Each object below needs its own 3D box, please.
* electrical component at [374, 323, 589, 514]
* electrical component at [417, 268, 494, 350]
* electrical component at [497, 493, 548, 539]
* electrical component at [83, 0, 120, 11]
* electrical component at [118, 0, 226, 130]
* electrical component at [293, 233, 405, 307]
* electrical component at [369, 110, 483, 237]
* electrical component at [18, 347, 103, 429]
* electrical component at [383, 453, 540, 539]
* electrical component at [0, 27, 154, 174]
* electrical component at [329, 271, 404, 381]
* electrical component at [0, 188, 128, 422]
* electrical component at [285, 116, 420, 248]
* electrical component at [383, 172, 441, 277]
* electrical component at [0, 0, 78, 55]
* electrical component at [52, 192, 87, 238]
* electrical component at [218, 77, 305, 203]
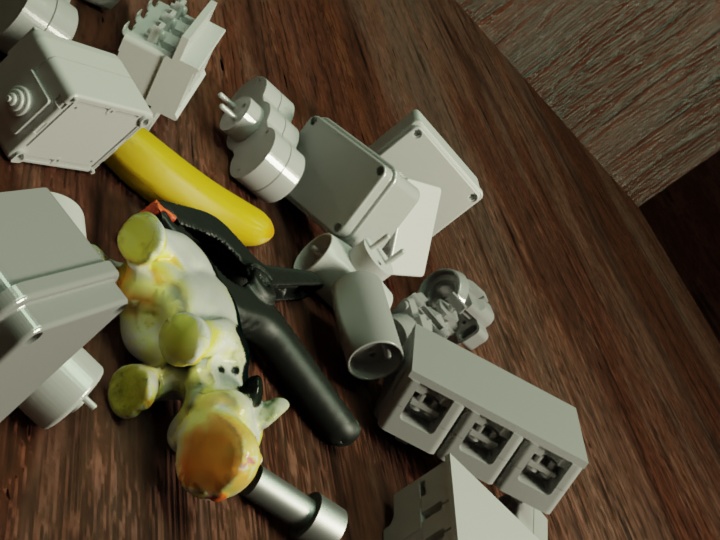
[{"bbox_3d":[0.092,0.117,0.834,0.150,0.061,0.089,28,20,-6],"label":"electrical component"},{"bbox_3d":[0.093,0.034,1.071,0.057,0.058,0.078,40,23,-40],"label":"electrical component"},{"bbox_3d":[0.127,0.221,0.833,0.076,0.047,0.065,50,19,-8],"label":"electrical component"},{"bbox_3d":[-0.184,-0.292,0.855,0.062,0.150,0.089,11,45,-61],"label":"electrical component"},{"bbox_3d":[-0.152,-0.168,0.842,0.063,0.078,0.121,26,25,-9],"label":"electrical component"},{"bbox_3d":[0.000,0.000,0.878,0.077,0.079,0.044,44,21,-24],"label":"electrical component"},{"bbox_3d":[0.052,-0.090,1.115,0.108,0.109,0.056,47,17,-18],"label":"electrical component"},{"bbox_3d":[-0.157,0.039,0.504,0.078,0.040,0.040,48,20,-15],"label":"electrical component"},{"bbox_3d":[0.072,0.222,0.684,0.105,0.060,0.186,46,20,-21],"label":"electrical component"},{"bbox_3d":[-0.186,-0.104,0.656,0.061,0.062,0.096,58,19,14],"label":"electrical component"},{"bbox_3d":[0.006,0.054,0.839,0.077,0.043,0.079,-106,-176,-45],"label":"electrical component"},{"bbox_3d":[-0.156,0.026,0.417,0.057,0.113,0.078,51,19,5],"label":"electrical component"},{"bbox_3d":[-0.015,-0.073,0.932,0.113,0.078,0.057,40,5,36],"label":"electrical component"},{"bbox_3d":[0.031,-0.042,1.008,0.048,0.099,0.100,13,4,24],"label":"electrical component"},{"bbox_3d":[-0.236,-0.199,0.721,0.074,0.052,0.138,35,26,-41],"label":"electrical component"},{"bbox_3d":[-0.164,-0.005,0.544,0.055,0.055,0.047,29,35,-50],"label":"electrical component"},{"bbox_3d":[-0.094,-0.123,0.917,0.074,0.052,0.138,40,22,-34],"label":"electrical component"}]
